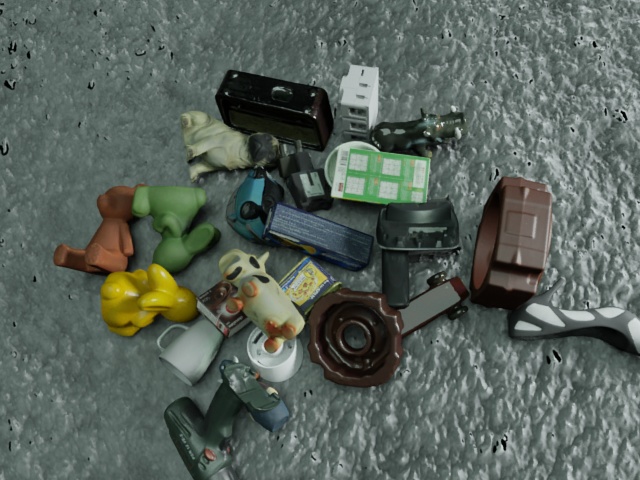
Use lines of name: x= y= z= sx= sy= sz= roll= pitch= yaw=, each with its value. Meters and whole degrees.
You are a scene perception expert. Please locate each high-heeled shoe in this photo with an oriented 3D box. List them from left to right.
high-heeled shoe: x=0.454 y=0.172 z=0.917 sx=0.249 sy=0.086 sz=0.145 roll=38 pitch=82 yaw=20

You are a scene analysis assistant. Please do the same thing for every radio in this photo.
radio: x=-0.092 y=-0.266 z=1.102 sx=0.230 sy=0.131 sz=0.073 roll=14 pitch=71 yaw=11

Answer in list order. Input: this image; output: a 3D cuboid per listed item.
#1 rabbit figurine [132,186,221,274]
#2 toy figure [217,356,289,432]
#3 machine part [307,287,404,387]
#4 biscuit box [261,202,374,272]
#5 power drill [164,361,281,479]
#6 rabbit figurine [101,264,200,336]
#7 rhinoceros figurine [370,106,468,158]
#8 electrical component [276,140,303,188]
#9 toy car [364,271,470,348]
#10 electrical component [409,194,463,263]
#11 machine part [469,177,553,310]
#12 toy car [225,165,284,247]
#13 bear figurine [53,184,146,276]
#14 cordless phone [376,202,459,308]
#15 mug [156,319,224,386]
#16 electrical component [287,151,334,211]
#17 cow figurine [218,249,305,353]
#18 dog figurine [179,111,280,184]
rabbit figurine: x=-0.279 y=-0.016 z=1.060 sx=0.159 sy=0.121 sz=0.170 roll=1 pitch=88 yaw=-1
toy figure: x=-0.121 y=0.270 z=0.952 sx=0.064 sy=0.057 sz=0.155 roll=-42 pitch=67 yaw=-15
machine part: x=0.063 y=0.168 z=0.935 sx=0.180 sy=0.056 sz=0.179 roll=1 pitch=94 yaw=22
biscuit box: x=-0.002 y=-0.003 z=0.993 sx=0.202 sy=0.059 sz=0.063 roll=20 pitch=70 yaw=-15
power drill: x=-0.152 y=0.324 z=0.898 sx=0.232 sy=0.086 sz=0.207 roll=42 pitch=113 yaw=25
rabbit figurine: x=-0.307 y=0.105 z=0.996 sx=0.173 sy=0.162 sz=0.122 roll=12 pitch=58 yaw=-8
rhinoceros figurine: x=0.195 y=-0.215 z=1.066 sx=0.190 sy=0.112 sz=0.073 roll=-6 pitch=67 yaw=12
electrical component: x=-0.055 y=-0.154 z=1.099 sx=0.063 sy=0.021 sz=0.093 roll=-17 pitch=108 yaw=-24
toy car: x=0.173 y=0.134 z=0.972 sx=0.202 sy=0.053 sz=0.089 roll=-31 pitch=74 yaw=-1
electrical component: x=0.192 y=-0.020 z=1.023 sx=0.134 sy=0.058 sz=0.115 roll=-7 pitch=68 yaw=4
machine part: x=0.325 y=0.010 z=0.922 sx=0.087 sy=0.201 sz=0.201 roll=12 pitch=71 yaw=6
toy car: x=-0.135 y=-0.061 z=1.052 sx=0.103 sy=0.109 sz=0.162 roll=-15 pitch=59 yaw=26
bear figurine: x=-0.419 y=-0.031 z=1.056 sx=0.120 sy=0.131 sz=0.196 roll=2 pitch=76 yaw=22
cordless phone: x=0.173 y=0.027 z=0.947 sx=0.147 sy=0.088 sz=0.184 roll=0 pitch=81 yaw=5
mug: x=-0.236 y=0.194 z=0.983 sx=0.110 sy=0.080 sz=0.107 roll=32 pitch=60 yaw=20
electrical component: x=-0.026 y=-0.114 z=1.075 sx=0.075 sy=0.047 sz=0.119 roll=-15 pitch=69 yaw=-19
cow figurine: x=-0.103 y=0.092 z=0.946 sx=0.195 sy=0.127 sz=0.085 roll=46 pitch=112 yaw=7
dog figurine: x=-0.189 y=-0.211 z=1.123 sx=0.191 sy=0.121 sz=0.172 roll=-11 pitch=70 yaw=-15
